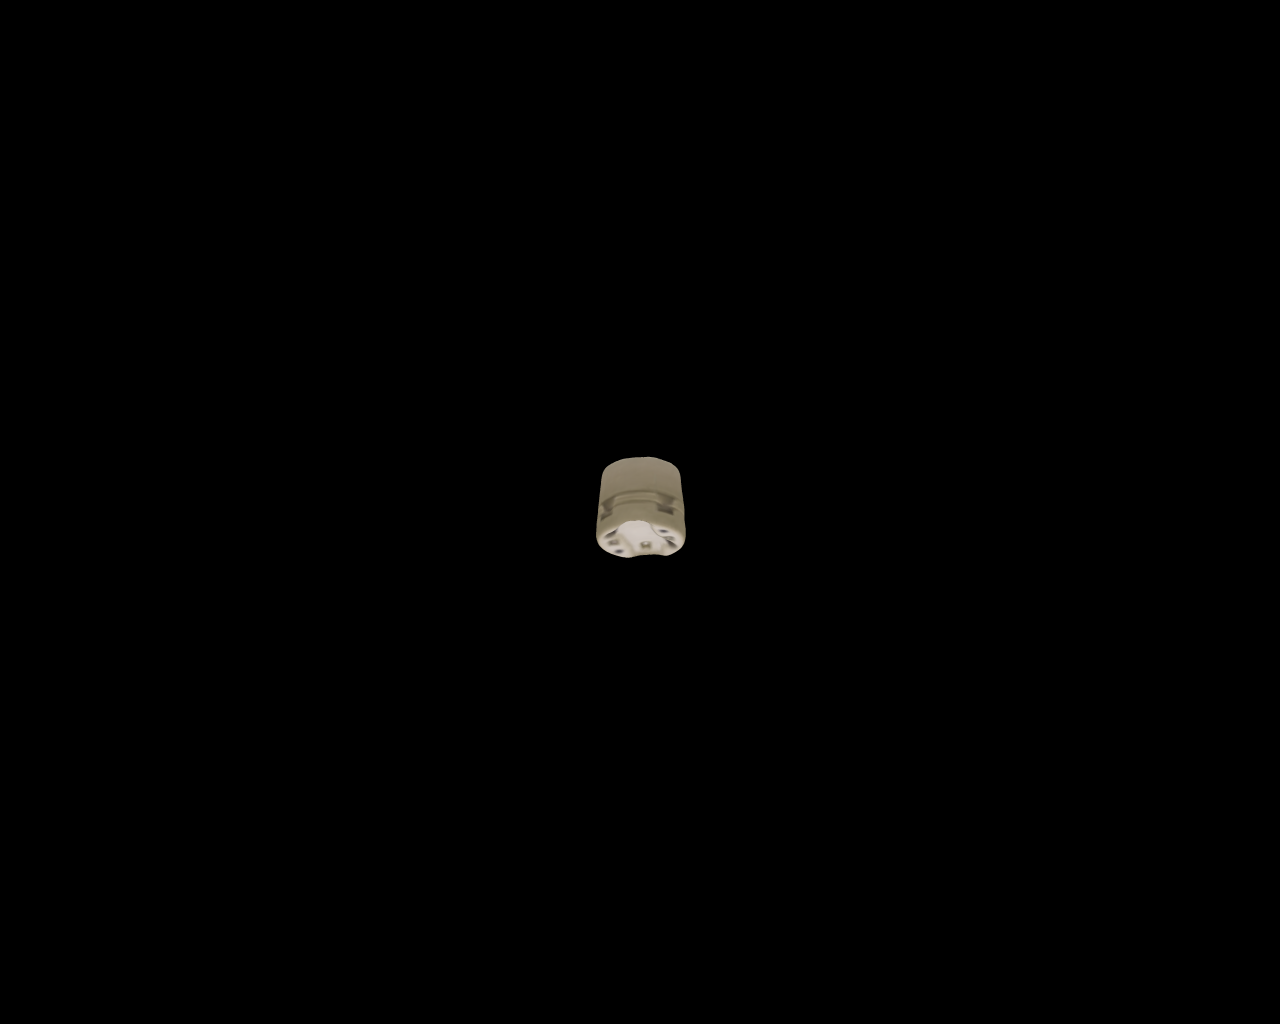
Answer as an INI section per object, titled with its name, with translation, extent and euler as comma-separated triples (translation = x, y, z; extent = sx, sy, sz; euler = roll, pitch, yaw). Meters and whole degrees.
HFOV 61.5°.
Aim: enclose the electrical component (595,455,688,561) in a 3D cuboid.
[electrical component]
translation = 0.001, -0.003, 0.650
extent = 0.055, 0.047, 0.055
euler = 0, -27, 0
